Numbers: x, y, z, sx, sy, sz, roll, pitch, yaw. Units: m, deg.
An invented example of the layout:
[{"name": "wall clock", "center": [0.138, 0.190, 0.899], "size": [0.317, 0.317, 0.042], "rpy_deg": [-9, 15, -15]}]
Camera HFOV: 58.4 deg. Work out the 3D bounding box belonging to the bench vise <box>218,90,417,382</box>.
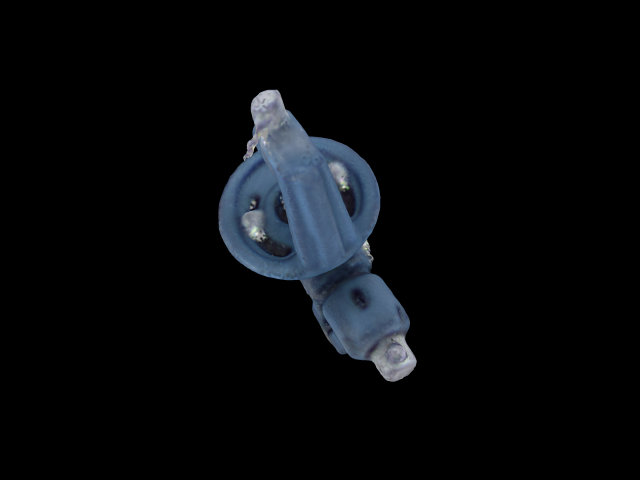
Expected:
[{"name": "bench vise", "center": [0.012, -0.007, 0.402], "size": [0.207, 0.220, 0.121], "rpy_deg": [40, 80, 9]}]
